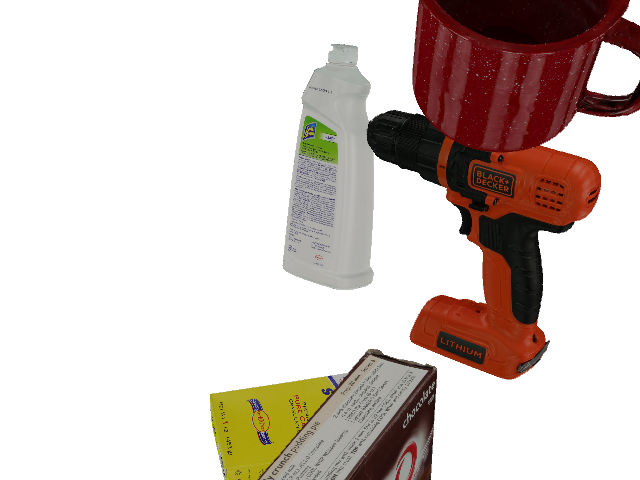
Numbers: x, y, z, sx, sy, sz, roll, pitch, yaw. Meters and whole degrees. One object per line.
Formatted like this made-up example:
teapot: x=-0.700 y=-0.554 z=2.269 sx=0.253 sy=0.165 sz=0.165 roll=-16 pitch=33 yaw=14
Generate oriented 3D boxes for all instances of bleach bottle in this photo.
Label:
bleach bottle: x=0.018 y=-0.081 z=1.139 sx=0.103 sy=0.251 sz=0.067 roll=17 pitch=18 yaw=37

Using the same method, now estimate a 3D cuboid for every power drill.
power drill: x=0.112 y=0.001 z=0.810 sx=0.185 sy=0.188 sz=0.057 roll=21 pitch=36 yaw=32

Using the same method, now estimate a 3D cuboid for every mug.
mug: x=0.095 y=-0.089 z=0.477 sx=0.117 sy=0.093 sz=0.081 roll=22 pitch=-28 yaw=13

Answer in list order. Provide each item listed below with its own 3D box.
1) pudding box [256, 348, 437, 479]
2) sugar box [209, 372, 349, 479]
pudding box: x=0.011 y=0.114 z=0.455 sx=0.039 sy=0.090 sz=0.113 roll=15 pitch=34 yaw=23
sugar box: x=-0.007 y=0.172 z=0.976 sx=0.176 sy=0.048 sz=0.093 roll=-10 pitch=42 yaw=-10
